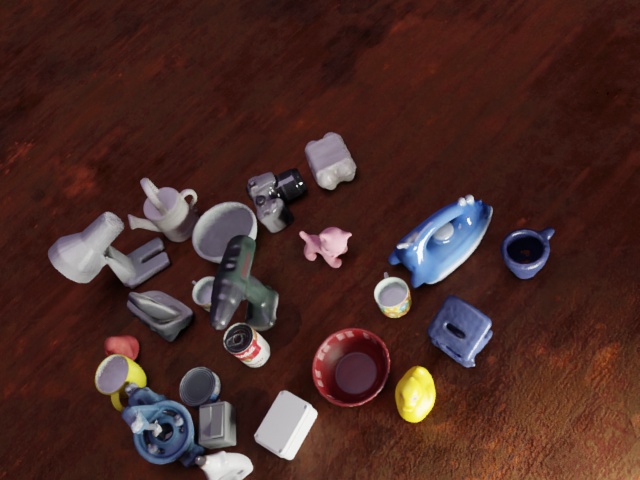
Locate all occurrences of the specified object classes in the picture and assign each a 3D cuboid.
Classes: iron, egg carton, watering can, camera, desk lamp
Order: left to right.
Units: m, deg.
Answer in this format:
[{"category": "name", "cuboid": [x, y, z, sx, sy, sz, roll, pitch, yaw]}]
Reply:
[{"category": "desk lamp", "cuboid": [-0.513, 0.030, 1.399, 0.203, 0.214, 0.117, -33, 56, -2]}, {"category": "watering can", "cuboid": [-0.395, -0.078, 1.433, 0.100, 0.194, 0.173, 32, 75, 32]}, {"category": "camera", "cuboid": [-0.102, -0.116, 1.412, 0.137, 0.101, 0.143, -26, 56, 3]}, {"category": "egg carton", "cuboid": [0.024, -0.200, 1.437, 0.107, 0.070, 0.150, -26, 56, 3]}, {"category": "iron", "cuboid": [0.262, -0.024, 1.207, 0.258, 0.142, 0.118, -39, 56, -6]}]

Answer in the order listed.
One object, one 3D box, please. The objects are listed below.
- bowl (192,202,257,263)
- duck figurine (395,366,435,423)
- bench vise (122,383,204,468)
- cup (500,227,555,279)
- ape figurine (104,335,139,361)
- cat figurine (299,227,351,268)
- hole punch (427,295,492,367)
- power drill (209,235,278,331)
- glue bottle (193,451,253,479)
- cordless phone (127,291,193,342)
[{"category": "bowl", "cuboid": [-0.223, -0.007, 1.405, 0.167, 0.075, 0.167, -8, 58, 14]}, {"category": "duck figurine", "cuboid": [0.176, 0.286, 1.087, 0.077, 0.086, 0.104, 8, 64, 23]}, {"category": "bench vise", "cuboid": [-0.348, 0.363, 1.141, 0.206, 0.220, 0.121, 17, 68, 27]}, {"category": "cup", "cuboid": [0.420, 0.028, 1.150, 0.118, 0.095, 0.091, -37, 56, -5]}, {"category": "ape figurine", "cuboid": [-0.466, 0.250, 1.326, 0.077, 0.092, 0.076, 24, 71, 29]}, {"category": "cat figurine", "cuboid": [0.012, 0.005, 1.291, 0.127, 0.118, 0.067, 14, 66, 26]}, {"category": "hole punch", "cuboid": [0.272, 0.178, 1.115, 0.108, 0.091, 0.101, 34, 76, 32]}, {"category": "power drill", "cuboid": [-0.163, 0.116, 1.230, 0.075, 0.209, 0.229, -6, 59, 16]}, {"category": "glue bottle", "cuboid": [-0.192, 0.427, 1.078, 0.078, 0.173, 0.037, -35, 56, -3]}, {"category": "cordless phone", "cuboid": [-0.390, 0.145, 1.305, 0.147, 0.185, 0.094, 22, 70, 28]}]
